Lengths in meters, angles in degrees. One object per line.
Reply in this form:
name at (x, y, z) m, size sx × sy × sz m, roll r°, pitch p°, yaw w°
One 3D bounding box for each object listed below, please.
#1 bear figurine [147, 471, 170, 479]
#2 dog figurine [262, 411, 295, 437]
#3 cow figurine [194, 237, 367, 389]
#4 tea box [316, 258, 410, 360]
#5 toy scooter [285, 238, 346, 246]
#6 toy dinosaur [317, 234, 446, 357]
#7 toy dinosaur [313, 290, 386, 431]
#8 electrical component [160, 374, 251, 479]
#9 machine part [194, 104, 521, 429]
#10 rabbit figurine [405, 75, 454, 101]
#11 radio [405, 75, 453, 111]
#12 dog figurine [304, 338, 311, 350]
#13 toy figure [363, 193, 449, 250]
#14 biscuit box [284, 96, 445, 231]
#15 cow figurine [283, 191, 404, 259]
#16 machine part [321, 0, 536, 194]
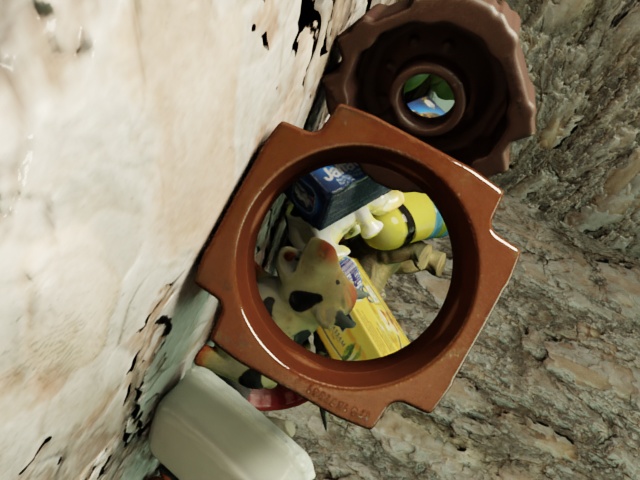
bear figurine at (-0.136, 0.323, 0.736) m, size 0.196 × 0.120 × 0.132 m, roll -33°, pitch 170°, yaw -21°
dog figurine at (-0.162, 0.301, 0.912) m, size 0.191 × 0.172 × 0.121 m, roll -26°, pitch 157°, yaw 23°
cow figurine at (-0.038, 0.080, 0.556) m, size 0.194 × 0.127 × 0.085 m, roll -61°, pitch 179°, yaw 28°
tea box at (0.045, 0.107, 0.714) m, size 0.068 × 0.170 × 0.098 m, roll -42°, pitch 152°, yaw 25°
toy scooter at (-0.002, -0.002, 0.783) m, size 0.184 × 0.075 × 0.135 m, roll -49°, pitch 167°, yaw -54°
toy dinosaur at (0.097, 0.014, 0.883) m, size 0.471 × 0.199 × 0.105 m, roll -56°, pitch 147°, yaw -15°
toy dinosaur at (0.038, 0.152, 1.069) m, size 0.192 × 0.131 × 0.405 m, roll 54°, pitch 38°, yaw -47°
electrical component at (-0.142, 0.223, 0.656) m, size 0.134 × 0.058 × 0.115 m, roll -58°, pitch 171°, yaw 3°
machine part at (0.026, 0.018, 0.413) m, size 0.201 × 0.201 × 0.087 m, roll -62°, pitch 179°, yaw 1°
rabbit figurine at (0.123, -0.245, 0.644) m, size 0.159 × 0.121 × 0.170 m, roll -67°, pitch -165°, yaw -11°
radio at (0.136, -0.194, 0.793) m, size 0.229 × 0.073 × 0.131 m, roll -62°, pitch -147°, yaw 25°
dog figurine at (-0.068, 0.189, 1.035) m, size 0.191 × 0.108 × 0.219 m, roll -55°, pitch 169°, yaw -49°
toy figure at (0.137, -0.034, 0.766) m, size 0.089 × 0.180 × 0.082 m, roll 43°, pitch -49°, yaw 53°
biscuit box at (0.059, -0.086, 0.569) m, size 0.203 × 0.059 × 0.062 m, roll -30°, pitch 158°, yaw -31°
cow figurine at (0.029, -0.043, 0.648) m, size 0.167 × 0.098 × 0.068 m, roll -36°, pitch -167°, yaw -37°
machine part at (0.092, -0.123, 0.455) m, size 0.056 × 0.179 × 0.179 m, roll -61°, pitch 177°, yaw -48°
